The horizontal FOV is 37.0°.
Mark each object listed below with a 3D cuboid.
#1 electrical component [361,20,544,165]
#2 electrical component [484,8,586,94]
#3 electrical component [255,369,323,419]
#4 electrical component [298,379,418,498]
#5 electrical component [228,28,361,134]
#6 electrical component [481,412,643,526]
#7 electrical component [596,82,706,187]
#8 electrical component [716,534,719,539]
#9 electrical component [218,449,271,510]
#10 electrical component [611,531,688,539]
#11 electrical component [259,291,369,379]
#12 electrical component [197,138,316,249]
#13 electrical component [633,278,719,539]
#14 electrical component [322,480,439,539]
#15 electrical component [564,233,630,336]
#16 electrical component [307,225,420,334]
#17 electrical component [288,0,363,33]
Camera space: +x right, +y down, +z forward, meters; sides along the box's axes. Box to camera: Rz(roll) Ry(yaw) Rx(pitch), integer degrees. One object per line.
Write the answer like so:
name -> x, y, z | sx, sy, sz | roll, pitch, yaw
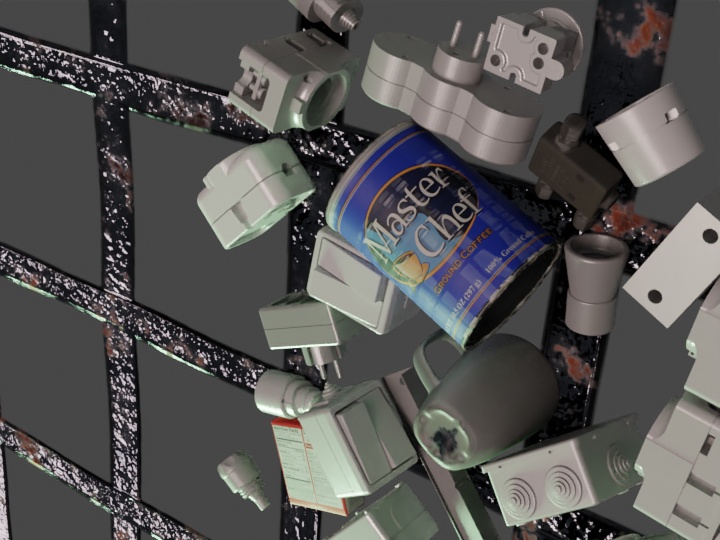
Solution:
electrical component -> 0.068, -0.137, 0.756 | 0.138, 0.052, 0.073 | 33, 126, 23
electrical component -> 0.118, -0.146, 0.710 | 0.066, 0.055, 0.048 | 30, 125, 25
electrical component -> -0.059, 0.115, 0.973 | 0.078, 0.040, 0.040 | 8, 113, 36
electrical component -> -0.002, 0.137, 0.915 | 0.061, 0.062, 0.096 | -24, 93, 55
electrical component -> -0.046, -0.143, 0.820 | 0.056, 0.089, 0.050 | 37, 128, 21
electrical component -> 0.152, 0.145, 0.779 | 0.100, 0.100, 0.048 | -28, 77, 42
electrical component -> 0.186, -0.085, 0.684 | 0.055, 0.055, 0.047 | -28, 93, 42
electrical component -> 0.256, 0.185, 0.748 | 0.045, 0.045, 0.055 | -28, 90, 42
electrical component -> -0.111, 0.208, 1.058 | 0.061, 0.035, 0.035 | 52, 131, 6
electrical component -> 0.196, 0.226, 0.774 | 0.108, 0.108, 0.060 | -30, 82, 42
electrical component -> -0.033, 0.058, 0.924 | 0.083, 0.047, 0.075 | -7, 104, 40
electrical component -> -0.091, -0.068, 0.912 | 0.095, 0.054, 0.059 | -35, 85, 42
electrical component -> 0.239, 0.069, 0.671 | 0.060, 0.105, 0.186 | 30, 124, 26
electrical component -> 0.015, 0.241, 0.952 | 0.061, 0.062, 0.096 | 53, 132, 8
electrical component -> 0.163, 0.013, 0.752 | 0.044, 0.044, 0.065 | 18, 124, 32
electrical component -> 0.000, 0.000, 0.863 | 0.096, 0.061, 0.061 | 29, 124, 26
electrical component -> -0.030, -0.209, 0.810 | 0.081, 0.043, 0.043 | 46, 130, 14
